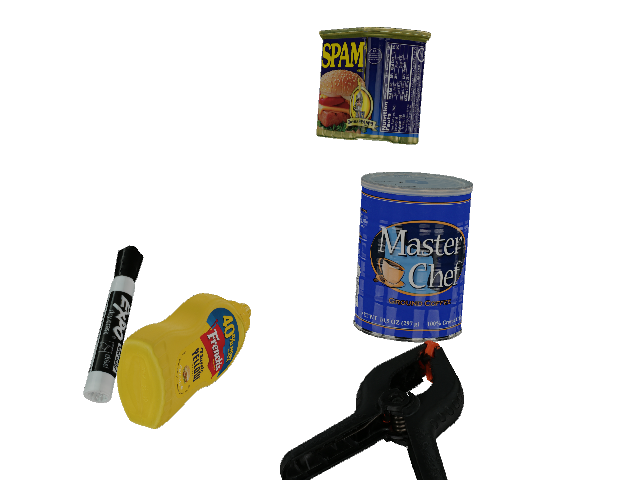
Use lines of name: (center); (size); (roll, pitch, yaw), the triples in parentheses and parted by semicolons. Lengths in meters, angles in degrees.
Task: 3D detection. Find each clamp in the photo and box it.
clamp: (0.063, 0.133, 0.761); (0.120, 0.039, 0.171); (18, 40, 28)

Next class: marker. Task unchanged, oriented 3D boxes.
marker: (-0.144, 0.056, 0.749); (0.020, 0.121, 0.020); (5, -34, 3)

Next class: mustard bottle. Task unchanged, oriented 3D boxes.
mustard bottle: (-0.128, 0.107, 1.086); (0.058, 0.096, 0.191); (10, 24, 26)

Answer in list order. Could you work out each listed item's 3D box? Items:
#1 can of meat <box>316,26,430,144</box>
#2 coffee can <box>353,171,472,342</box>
can of meat: (0.038, -0.119, 0.825); (0.057, 0.084, 0.102); (0, 8, -27)
coffee can: (0.085, 0.013, 0.990); (0.103, 0.140, 0.103); (3, 11, -1)
